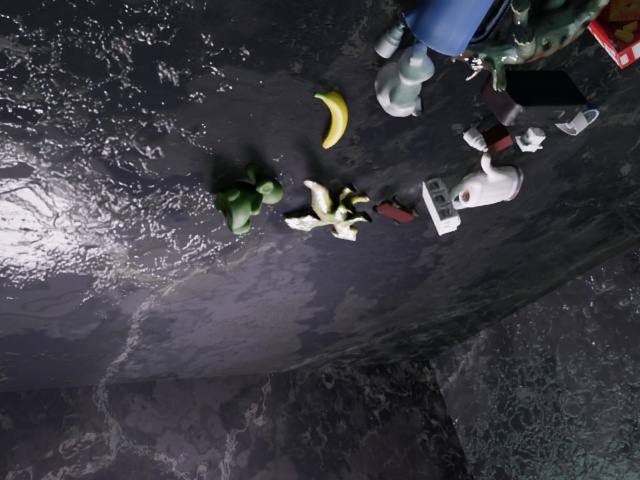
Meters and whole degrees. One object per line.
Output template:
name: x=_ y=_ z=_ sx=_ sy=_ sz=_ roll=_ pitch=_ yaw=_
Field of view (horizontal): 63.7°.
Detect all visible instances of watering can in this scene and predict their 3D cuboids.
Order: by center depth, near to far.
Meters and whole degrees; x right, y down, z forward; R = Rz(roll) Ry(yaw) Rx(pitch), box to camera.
watering can: x=0.518 y=-0.180 z=1.570 sx=0.225 sy=0.105 sz=0.341 roll=-12 pitch=-19 yaw=-12

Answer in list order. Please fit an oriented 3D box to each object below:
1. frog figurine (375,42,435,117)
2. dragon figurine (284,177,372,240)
frog figurine: x=0.174 y=-0.337 z=1.077 sx=0.123 sy=0.138 sz=0.158 roll=9 pitch=-7 yaw=9
dragon figurine: x=0.005 y=-0.075 z=1.493 sx=0.240 sy=0.124 sz=0.407 roll=-26 pitch=-30 yaw=31
